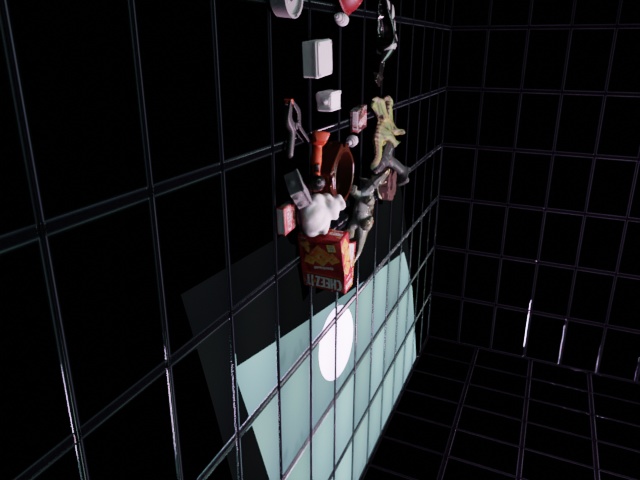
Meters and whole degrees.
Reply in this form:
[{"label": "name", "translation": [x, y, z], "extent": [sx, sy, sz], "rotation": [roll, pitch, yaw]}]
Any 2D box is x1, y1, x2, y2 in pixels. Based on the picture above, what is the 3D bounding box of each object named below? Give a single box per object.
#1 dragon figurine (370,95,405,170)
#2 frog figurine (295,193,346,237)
[{"label": "dragon figurine", "translation": [0.258, -0.500, 2.238], "extent": [0.239, 0.121, 0.419], "rotation": [63, 35, -27]}, {"label": "frog figurine", "translation": [0.005, -0.082, 1.632], "extent": [0.124, 0.159, 0.136], "rotation": [-90, 172, -76]}]
